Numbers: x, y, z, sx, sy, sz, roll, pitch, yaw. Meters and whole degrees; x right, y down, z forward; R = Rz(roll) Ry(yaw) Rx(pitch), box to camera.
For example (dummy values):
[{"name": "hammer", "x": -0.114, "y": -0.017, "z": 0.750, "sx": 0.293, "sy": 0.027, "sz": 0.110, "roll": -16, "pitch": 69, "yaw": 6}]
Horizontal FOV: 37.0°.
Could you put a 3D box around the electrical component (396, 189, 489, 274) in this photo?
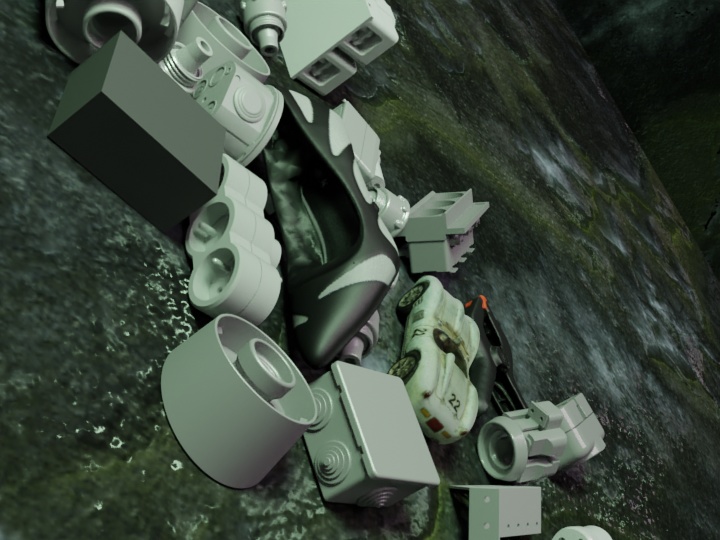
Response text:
[{"name": "electrical component", "x": 0.083, "y": -0.039, "z": 1.100, "sx": 0.121, "sy": 0.079, "sz": 0.063, "roll": -41, "pitch": 127, "yaw": -66}]

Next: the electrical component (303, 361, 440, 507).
[{"name": "electrical component", "x": 0.003, "y": 0.120, "z": 0.769, "sx": 0.100, "sy": 0.048, "sz": 0.099, "roll": 22, "pitch": 41, "yaw": -53}]

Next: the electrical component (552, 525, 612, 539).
[{"name": "electrical component", "x": 0.205, "y": 0.259, "z": 0.992, "sx": 0.055, "sy": 0.045, "sz": 0.045, "roll": 18, "pitch": 44, "yaw": -55}]

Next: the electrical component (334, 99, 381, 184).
[{"name": "electrical component", "x": -0.021, "y": -0.099, "z": 0.984, "sx": 0.061, "sy": 0.062, "sz": 0.096, "roll": 47, "pitch": 25, "yaw": -22}]

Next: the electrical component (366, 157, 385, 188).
[{"name": "electrical component", "x": 0.003, "y": -0.096, "z": 1.050, "sx": 0.040, "sy": 0.040, "sz": 0.046, "roll": 34, "pitch": 29, "yaw": -42}]

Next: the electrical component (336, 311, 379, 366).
[{"name": "electrical component", "x": -0.007, "y": 0.052, "z": 0.844, "sx": 0.043, "sy": 0.043, "sz": 0.062, "roll": 44, "pitch": 28, "yaw": -27}]

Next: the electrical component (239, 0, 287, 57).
[{"name": "electrical component", "x": -0.091, "y": -0.236, "z": 1.044, "sx": 0.048, "sy": 0.048, "sz": 0.062, "roll": 28, "pitch": 43, "yaw": -48}]

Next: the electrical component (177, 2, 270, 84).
[{"name": "electrical component", "x": -0.126, "y": -0.176, "z": 0.905, "sx": 0.099, "sy": 0.064, "sz": 0.099, "roll": 41, "pitch": 16, "yaw": -14}]

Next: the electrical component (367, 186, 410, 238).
[{"name": "electrical component", "x": 0.013, "y": -0.059, "z": 1.023, "sx": 0.062, "sy": 0.048, "sz": 0.048, "roll": 33, "pitch": 33, "yaw": -34}]

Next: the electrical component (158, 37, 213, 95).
[{"name": "electrical component", "x": -0.140, "y": -0.152, "z": 0.818, "sx": 0.043, "sy": 0.062, "sz": 0.043, "roll": 44, "pitch": 27, "yaw": -28}]

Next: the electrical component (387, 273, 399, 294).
[{"name": "electrical component", "x": 0.000, "y": 0.000, "z": 0.924, "sx": 0.062, "sy": 0.048, "sz": 0.048, "roll": 1, "pitch": 59, "yaw": -55}]

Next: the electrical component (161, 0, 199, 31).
[{"name": "electrical component", "x": -0.164, "y": -0.217, "z": 0.830, "sx": 0.062, "sy": 0.061, "sz": 0.096, "roll": 31, "pitch": 14, "yaw": -26}]

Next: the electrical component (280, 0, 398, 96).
[{"name": "electrical component", "x": -0.037, "y": -0.287, "z": 1.136, "sx": 0.060, "sy": 0.105, "sz": 0.186, "roll": 27, "pitch": 38, "yaw": -50}]

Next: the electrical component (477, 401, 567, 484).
[{"name": "electrical component", "x": 0.144, "y": 0.158, "z": 0.968, "sx": 0.057, "sy": 0.078, "sz": 0.058, "roll": -3, "pitch": 30, "yaw": -35}]

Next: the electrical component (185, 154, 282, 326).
[{"name": "electrical component", "x": -0.082, "y": -0.014, "z": 0.769, "sx": 0.074, "sy": 0.052, "sz": 0.138, "roll": 35, "pitch": 32, "yaw": -41}]

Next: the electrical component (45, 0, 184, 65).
[{"name": "electrical component", "x": -0.174, "y": -0.189, "z": 0.760, "sx": 0.099, "sy": 0.099, "sz": 0.064, "roll": 35, "pitch": 38, "yaw": -41}]

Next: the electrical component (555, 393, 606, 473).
[{"name": "electrical component", "x": 0.213, "y": 0.170, "z": 1.109, "sx": 0.059, "sy": 0.054, "sz": 0.095, "roll": 61, "pitch": 24, "yaw": 9}]

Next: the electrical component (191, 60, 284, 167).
[{"name": "electrical component", "x": -0.101, "y": -0.117, "z": 0.830, "sx": 0.051, "sy": 0.080, "sz": 0.080, "roll": 35, "pitch": 31, "yaw": -31}]

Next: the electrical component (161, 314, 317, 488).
[{"name": "electrical component", "x": -0.076, "y": 0.079, "z": 0.679, "sx": 0.099, "sy": 0.064, "sz": 0.099, "roll": 44, "pitch": 13, "yaw": -13}]
